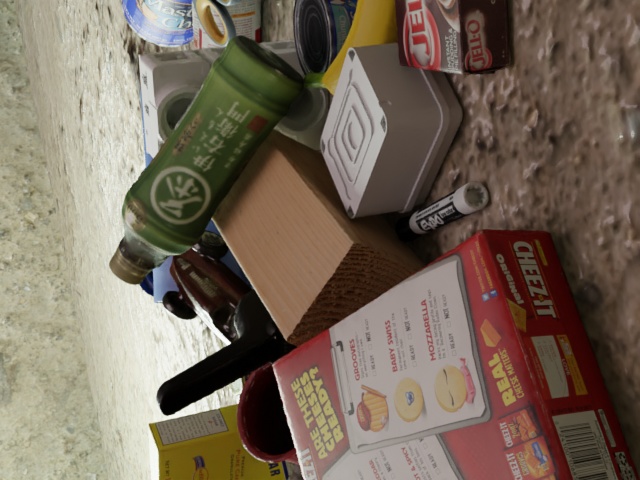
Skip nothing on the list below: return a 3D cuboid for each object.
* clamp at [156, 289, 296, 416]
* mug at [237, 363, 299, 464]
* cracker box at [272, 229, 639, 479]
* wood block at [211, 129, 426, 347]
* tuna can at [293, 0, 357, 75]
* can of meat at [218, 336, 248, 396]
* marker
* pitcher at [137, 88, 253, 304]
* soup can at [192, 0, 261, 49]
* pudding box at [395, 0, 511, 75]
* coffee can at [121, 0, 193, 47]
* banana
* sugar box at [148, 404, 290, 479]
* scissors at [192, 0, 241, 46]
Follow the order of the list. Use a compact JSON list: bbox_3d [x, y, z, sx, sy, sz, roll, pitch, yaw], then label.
[{"bbox_3d":[-0.018,0.085,0.847,0.209,0.164,0.036,-62,-20,-58],"label":"clamp"},{"bbox_3d":[-0.008,0.137,0.902,0.093,0.081,0.117,-11,64,38],"label":"mug"},{"bbox_3d":[0.074,0.112,0.654,0.214,0.071,0.164,-38,61,44],"label":"cracker box"},{"bbox_3d":[-0.005,0.001,0.841,0.091,0.090,0.206,-57,35,14],"label":"wood block"},{"bbox_3d":[0.008,-0.165,0.850,0.086,0.033,0.086,170,90,-70],"label":"tuna can"},{"bbox_3d":[-0.054,0.100,1.068,0.058,0.083,0.102,138,120,-67],"label":"can of meat"},{"bbox_3d":[0.081,-0.017,0.741,0.121,0.020,0.020,149,110,-69],"label":"marker"},{"bbox_3d":[-0.133,-0.052,1.140,0.145,0.149,0.243,148,115,-80],"label":"pitcher"},{"bbox_3d":[-0.091,-0.211,1.050,0.069,0.068,0.102,-131,37,-55],"label":"soup can"},{"bbox_3d":[0.077,-0.161,0.656,0.090,0.039,0.113,-151,54,-65],"label":"pudding box"},{"bbox_3d":[-0.152,-0.279,1.132,0.140,0.102,0.103,142,116,-68],"label":"coffee can"},{"bbox_3d":[0.033,-0.171,0.749,0.070,0.037,0.198,31,132,14],"label":"banana"},{"bbox_3d":[-0.077,0.206,1.046,0.048,0.176,0.093,-120,27,-49],"label":"sugar box"},{"bbox_3d":[-0.128,-0.247,1.009,0.202,0.016,0.096,37,142,46],"label":"scissors"}]
